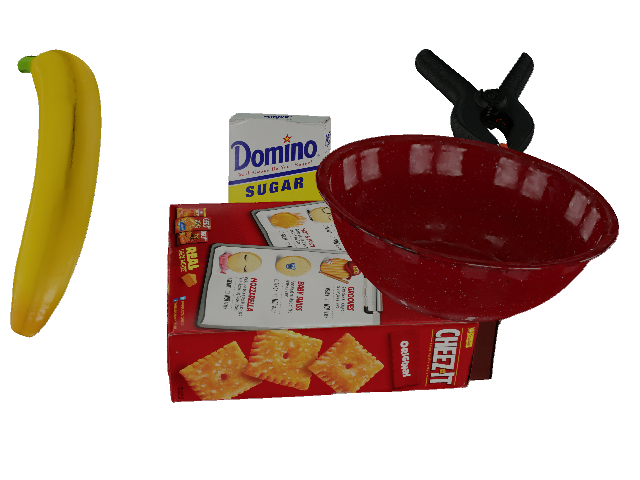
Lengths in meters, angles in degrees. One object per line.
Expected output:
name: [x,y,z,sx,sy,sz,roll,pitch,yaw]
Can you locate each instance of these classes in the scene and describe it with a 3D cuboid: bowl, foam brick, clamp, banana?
bowl: [0.074,-0.002,0.577,0.162,0.055,0.162,6,27,-3]
foam brick: [0.123,0.080,0.951,0.051,0.078,0.053,-2,18,-21]
clamp: [0.151,-0.131,1.028,0.120,0.039,0.171,3,44,3]
banana: [-0.156,-0.043,0.635,0.037,0.198,0.070,14,-34,-31]

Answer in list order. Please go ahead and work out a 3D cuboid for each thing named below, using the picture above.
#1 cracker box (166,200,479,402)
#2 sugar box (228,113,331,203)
cracker box: [-0.007,0.041,0.798,0.213,0.072,0.164,-1,35,-7]
sugar box: [-0.040,-0.029,1.007,0.093,0.176,0.048,3,15,8]
